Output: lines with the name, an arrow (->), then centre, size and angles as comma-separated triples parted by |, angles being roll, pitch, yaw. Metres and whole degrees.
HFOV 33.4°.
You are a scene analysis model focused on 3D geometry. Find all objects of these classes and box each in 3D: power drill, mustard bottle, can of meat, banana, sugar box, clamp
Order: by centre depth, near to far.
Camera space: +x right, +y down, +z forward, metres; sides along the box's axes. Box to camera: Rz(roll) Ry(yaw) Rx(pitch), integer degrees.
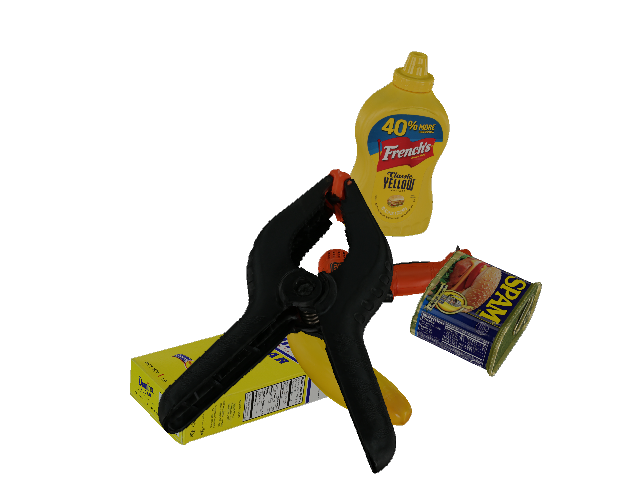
clamp -> 0.002, 0.041, 0.557 | 0.120, 0.171, 0.039 | 19, -27, 13
banana -> 0.012, 0.076, 0.780 | 0.069, 0.037, 0.198 | -7, 25, -6
can of meat -> 0.140, 0.063, 0.966 | 0.084, 0.057, 0.102 | 25, 42, 21
sugar box -> -0.073, 0.122, 0.968 | 0.175, 0.048, 0.093 | -16, 33, -35
mustard bottle -> 0.081, -0.100, 1.094 | 0.096, 0.192, 0.058 | 4, 27, -13
power drill -> 0.089, 0.062, 1.223 | 0.187, 0.057, 0.184 | -1, 28, -2
